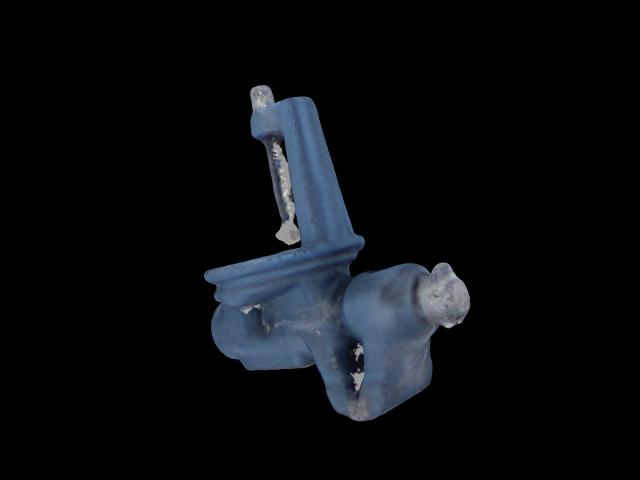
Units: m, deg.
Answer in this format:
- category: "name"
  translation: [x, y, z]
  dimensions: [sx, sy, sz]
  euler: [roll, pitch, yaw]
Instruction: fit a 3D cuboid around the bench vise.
- category: "bench vise"
  translation: [0.008, 0.000, 0.411]
  dimensions: [0.206, 0.220, 0.122]
  euler: [4, 11, 21]
